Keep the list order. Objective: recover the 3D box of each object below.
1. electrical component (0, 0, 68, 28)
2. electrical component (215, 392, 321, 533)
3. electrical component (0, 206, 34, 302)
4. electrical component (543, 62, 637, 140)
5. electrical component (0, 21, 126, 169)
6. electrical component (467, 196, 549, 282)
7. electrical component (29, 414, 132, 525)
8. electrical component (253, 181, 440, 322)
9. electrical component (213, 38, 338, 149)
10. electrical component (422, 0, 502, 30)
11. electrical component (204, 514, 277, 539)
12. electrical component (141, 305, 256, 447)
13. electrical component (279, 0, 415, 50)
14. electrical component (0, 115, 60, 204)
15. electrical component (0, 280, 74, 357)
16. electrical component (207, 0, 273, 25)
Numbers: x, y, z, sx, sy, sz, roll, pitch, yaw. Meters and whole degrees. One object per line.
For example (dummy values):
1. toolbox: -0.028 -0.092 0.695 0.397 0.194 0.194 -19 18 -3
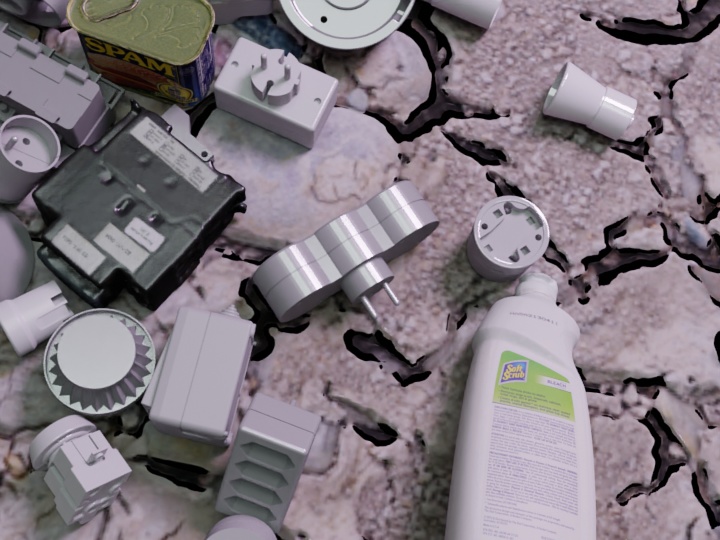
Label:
1. electrical component: -0.254 -0.228 0.804 0.099 0.099 0.064 23 79 2
2. electrical component: -0.058 0.119 0.732 0.047 0.083 0.075 21 35 2
3. electrical component: -0.292 -0.009 0.763 0.099 0.064 0.099 -2 77 10
4. electrical component: 0.181 -0.128 0.837 0.065 0.044 0.044 24 73 -2
5. electrical component: -0.248 -0.135 0.792 0.121 0.063 0.078 29 73 4
6. electrical component: 0.107 -0.021 0.795 0.055 0.047 0.055 1 73 -4
7. electrical component: -0.190 0.131 0.723 0.048 0.066 0.055 -20 64 -46
8. electrical component: 0.000 0.000 0.777 0.138 0.052 0.073 -31 78 -12
9. electrical component: -0.063 -0.139 0.801 0.083 0.075 0.047 24 75 3
10. electrical component: 0.074 -0.227 0.855 0.081 0.043 0.043 24 73 3
11. electrical component: -0.116 0.211 0.680 0.138 0.074 0.052 -31 91 -1
12. electrical component: -0.109 0.067 0.744 0.061 0.061 0.096 13 73 -1
13. electrical component: -0.010 -0.222 0.833 0.108 0.060 0.108 0 96 0
14. electrical component: -0.249 -0.073 0.768 0.043 0.081 0.043 16 62 -31
15. electrical component: -0.229 0.033 0.757 0.046 0.040 0.040 -30 78 -18
16. electrical component: -0.120 -0.275 0.844 0.089 0.061 0.150 -6 74 -6
